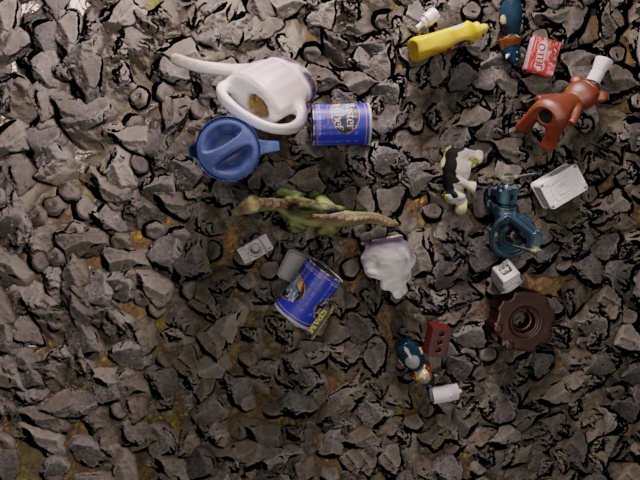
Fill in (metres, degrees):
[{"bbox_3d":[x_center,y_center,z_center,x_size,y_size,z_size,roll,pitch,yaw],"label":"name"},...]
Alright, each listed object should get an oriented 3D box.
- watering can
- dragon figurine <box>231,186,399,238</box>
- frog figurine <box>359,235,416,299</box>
[{"bbox_3d":[-0.155,-0.364,1.182,0.350,0.101,0.228,38,51,14],"label":"watering can"},{"bbox_3d":[0.004,-0.060,1.199,0.410,0.243,0.122,4,93,-3],"label":"dragon figurine"},{"bbox_3d":[0.175,0.071,1.286,0.138,0.122,0.160,-11,86,-23],"label":"frog figurine"}]
